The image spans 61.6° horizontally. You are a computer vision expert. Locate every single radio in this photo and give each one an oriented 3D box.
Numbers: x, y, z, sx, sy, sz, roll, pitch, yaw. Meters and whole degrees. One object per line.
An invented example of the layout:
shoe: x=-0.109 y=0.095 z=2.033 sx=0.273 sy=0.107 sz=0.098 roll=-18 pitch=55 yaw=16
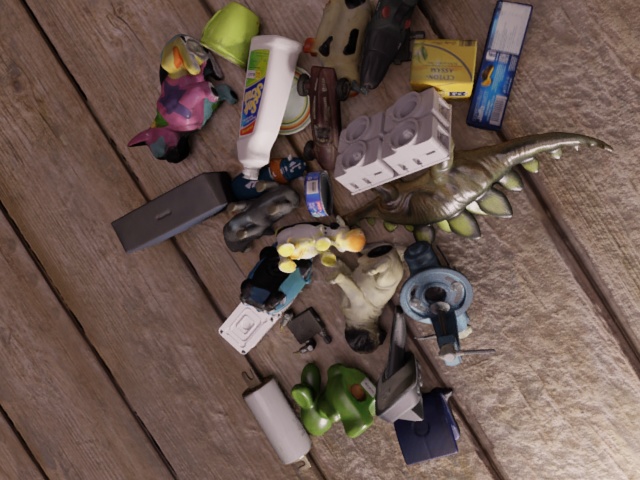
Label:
radio: x=-0.277 y=-0.057 z=1.055 sx=0.230 sy=0.131 sz=0.073 roll=-23 pitch=94 yaw=17

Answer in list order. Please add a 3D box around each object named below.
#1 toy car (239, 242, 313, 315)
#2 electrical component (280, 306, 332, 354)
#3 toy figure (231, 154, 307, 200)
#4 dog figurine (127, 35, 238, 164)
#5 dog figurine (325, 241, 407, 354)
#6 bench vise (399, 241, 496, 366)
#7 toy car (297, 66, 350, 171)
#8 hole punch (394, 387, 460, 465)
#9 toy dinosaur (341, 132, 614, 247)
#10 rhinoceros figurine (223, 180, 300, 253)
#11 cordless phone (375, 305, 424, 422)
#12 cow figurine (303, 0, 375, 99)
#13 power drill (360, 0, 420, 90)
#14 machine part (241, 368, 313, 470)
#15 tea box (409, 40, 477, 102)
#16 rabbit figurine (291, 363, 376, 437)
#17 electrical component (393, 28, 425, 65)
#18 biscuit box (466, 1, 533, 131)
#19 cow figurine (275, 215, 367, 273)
toy car: x=-0.080 y=0.089 z=1.041 sx=0.109 sy=0.162 sz=0.102 roll=17 pitch=142 yaw=21
electrical component: x=-0.034 y=0.181 z=1.084 sx=0.078 sy=0.045 sz=0.102 roll=-29 pitch=92 yaw=19
toy figure: x=-0.096 y=-0.124 z=1.035 sx=0.155 sy=0.064 sz=0.058 roll=-20 pitch=51 yaw=13
dog figurine: x=-0.286 y=-0.259 z=1.035 sx=0.219 sy=0.108 sz=0.191 roll=-31 pitch=93 yaw=20
dog figurine: x=0.109 y=0.113 z=1.019 sx=0.172 sy=0.121 sz=0.190 roll=-17 pitch=110 yaw=20
bench vise: x=0.206 y=0.126 z=0.903 sx=0.129 sy=0.241 sz=0.223 roll=-13 pitch=121 yaw=12
toy car: x=0.009 y=-0.208 z=0.952 sx=0.089 sy=0.053 sz=0.201 roll=15 pitch=139 yaw=20
hole punch: x=0.203 y=0.361 z=1.039 sx=0.142 sy=0.092 sz=0.115 roll=-23 pitch=90 yaw=21
toy dinosaur: x=0.228 y=-0.100 z=0.920 sx=0.472 sy=0.105 sz=0.198 roll=-25 pitch=110 yaw=33
rhinoceros figurine: x=-0.122 y=-0.043 z=1.031 sx=0.190 sy=0.112 sz=0.073 roll=-38 pitch=76 yaw=28
cordless phone: x=0.148 y=0.225 z=0.991 sx=0.089 sy=0.146 sz=0.184 roll=2 pitch=106 yaw=7
cow figurine: x=0.040 y=-0.335 z=0.951 sx=0.127 sy=0.085 sz=0.194 roll=24 pitch=105 yaw=15
power drill: x=0.140 y=-0.368 z=0.838 sx=0.086 sy=0.207 sz=0.232 roll=20 pitch=72 yaw=-9
machine part: x=-0.088 y=0.373 z=1.118 sx=0.079 sy=0.079 sz=0.243 roll=-30 pitch=91 yaw=17
tea box: x=0.200 y=-0.271 z=0.873 sx=0.098 sy=0.169 sz=0.068 roll=6 pitch=96 yaw=14
rabbit figurine: x=0.013 y=0.328 z=1.066 sx=0.159 sy=0.121 sz=0.170 roll=45 pitch=122 yaw=-4
electrical component: x=0.138 y=-0.343 z=0.952 sx=0.094 sy=0.021 sz=0.063 roll=3 pitch=102 yaw=10
biscuit box: x=0.298 y=-0.287 z=0.902 sx=0.059 sy=0.063 sz=0.202 roll=14 pitch=104 yaw=10
cow figurine: x=-0.001 y=-0.002 z=1.008 sx=0.167 sy=0.098 sz=0.068 roll=-10 pitch=127 yaw=-1
